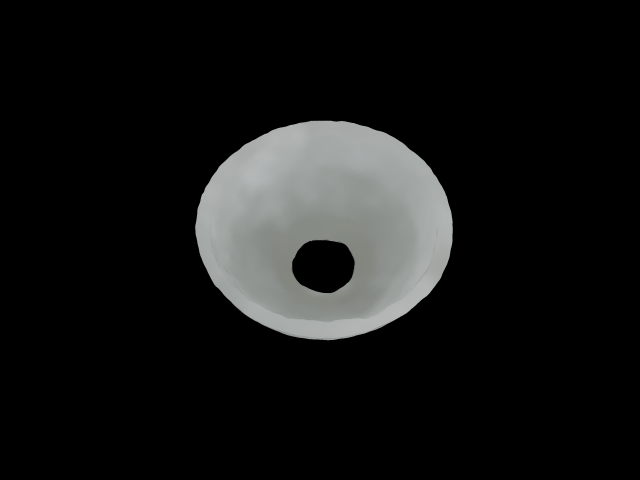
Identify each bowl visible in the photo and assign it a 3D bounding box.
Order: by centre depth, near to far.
[{"bbox_3d":[0.004,0.001,0.400,0.167,0.075,0.167,0,59,0],"label":"bowl"}]
